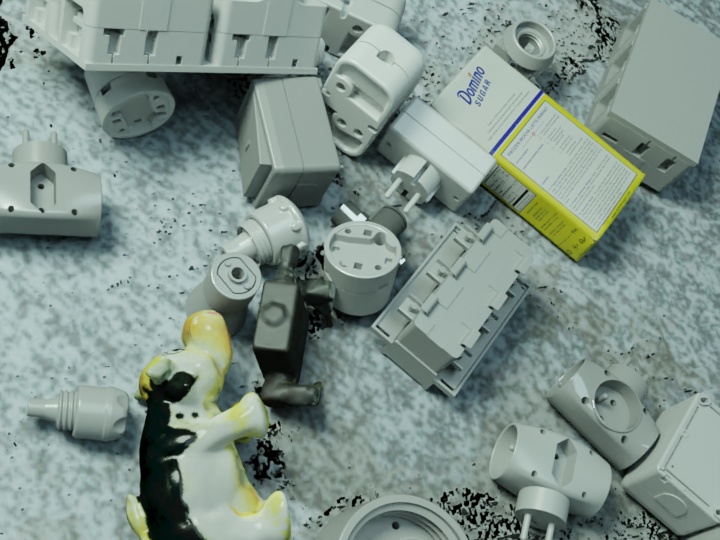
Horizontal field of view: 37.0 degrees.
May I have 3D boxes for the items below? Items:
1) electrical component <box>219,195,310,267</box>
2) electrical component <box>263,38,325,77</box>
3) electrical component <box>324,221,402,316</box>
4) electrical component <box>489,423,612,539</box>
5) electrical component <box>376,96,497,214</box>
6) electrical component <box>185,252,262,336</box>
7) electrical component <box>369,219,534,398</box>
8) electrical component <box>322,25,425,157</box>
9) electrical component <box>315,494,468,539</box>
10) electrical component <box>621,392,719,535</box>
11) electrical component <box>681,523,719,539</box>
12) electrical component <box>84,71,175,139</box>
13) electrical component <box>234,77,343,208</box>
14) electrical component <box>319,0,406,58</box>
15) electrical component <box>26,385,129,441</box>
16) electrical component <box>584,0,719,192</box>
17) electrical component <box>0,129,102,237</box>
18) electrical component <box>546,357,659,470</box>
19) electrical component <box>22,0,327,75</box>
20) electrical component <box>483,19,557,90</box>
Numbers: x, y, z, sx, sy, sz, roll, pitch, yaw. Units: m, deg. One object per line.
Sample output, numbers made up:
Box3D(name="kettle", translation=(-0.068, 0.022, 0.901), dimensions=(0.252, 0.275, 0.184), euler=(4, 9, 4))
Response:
Box3D(name="electrical component", translation=(-0.071, -0.022, 0.775), dimensions=(0.062, 0.048, 0.048), euler=(-27, 78, -23))
Box3D(name="electrical component", translation=(-0.056, -0.165, 0.856), dimensions=(0.035, 0.035, 0.061), euler=(42, 61, 1))
Box3D(name="electrical component", translation=(0.000, 0.000, 0.782), dimensions=(0.055, 0.047, 0.055), euler=(4, 49, -4))
Box3D(name="electrical component", translation=(0.132, 0.159, 0.767), dimensions=(0.077, 0.043, 0.079), euler=(24, 59, -9))
Box3D(name="electrical component", translation=(0.049, -0.078, 0.849), dimensions=(0.083, 0.047, 0.075), euler=(39, 69, -1))
Box3D(name="electrical component", translation=(-0.091, 0.016, 0.735), dimensions=(0.044, 0.065, 0.044), euler=(9, 63, -18))
Box3D(name="electrical component", translation=(0.075, 0.023, 0.800), dimensions=(0.079, 0.063, 0.121), euler=(40, 58, 1))
Box3D(name="electrical component", translation=(0.007, -0.141, 0.833), dimensions=(0.054, 0.095, 0.059), euler=(38, 58, -1))
Box3D(name="electrical component", translation=(0.024, 0.198, 0.695), dimensions=(0.108, 0.060, 0.108), euler=(9, 63, -18))
Box3D(name="electrical component", translation=(0.250, 0.143, 0.812), dimensions=(0.062, 0.061, 0.096), euler=(41, 58, 1))
Box3D(name="electrical component", translation=(0.264, 0.209, 0.776), dimensions=(0.044, 0.077, 0.079), euler=(45, 58, 4))
Box3D(name="electrical component", translation=(-0.169, -0.131, 0.783), dimensions=(0.055, 0.055, 0.047), euler=(-16, 69, -28))
Box3D(name="electrical component", translation=(-0.060, -0.101, 0.806), dimensions=(0.061, 0.061, 0.096), euler=(-5, 68, -24))
Box3D(name="electrical component", translation=(-0.014, -0.217, 0.886), dimensions=(0.095, 0.053, 0.059), euler=(23, 59, -10))
Box3D(name="electrical component", translation=(-0.179, 0.090, 0.682), dimensions=(0.061, 0.035, 0.035), euler=(7, 63, -16))
Box3D(name="electrical component", translation=(0.263, -0.155, 0.962), dimensions=(0.089, 0.061, 0.150), euler=(30, 58, -6))
Box3D(name="electrical component", translation=(-0.219, -0.062, 0.735), dimensions=(0.077, 0.043, 0.079), euler=(2, 64, -21))
Box3D(name="electrical component", translation=(0.194, 0.098, 0.821), dimensions=(0.077, 0.044, 0.079), euler=(45, 58, 4))
Box3D(name="electrical component", translation=(-0.129, -0.188, 0.770), dimensions=(0.186, 0.060, 0.105), euler=(-7, 32, -39))
Box3D(name="electrical component", translation=(0.138, -0.184, 0.930), dimensions=(0.066, 0.055, 0.048), euler=(44, 58, 3))
